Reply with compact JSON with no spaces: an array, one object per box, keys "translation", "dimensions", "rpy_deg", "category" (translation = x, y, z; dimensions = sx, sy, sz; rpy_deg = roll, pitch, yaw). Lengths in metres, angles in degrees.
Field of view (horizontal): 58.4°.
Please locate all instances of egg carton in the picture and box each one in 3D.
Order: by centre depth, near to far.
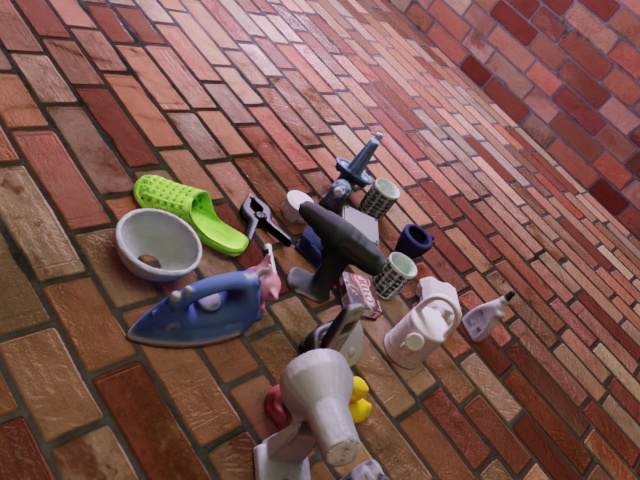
[{"translation":[0.302,0.165,1.464],"dimensions":[0.107,0.069,0.150],"rpy_deg":[22,38,-20],"category":"egg carton"}]

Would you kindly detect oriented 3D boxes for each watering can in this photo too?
[{"translation":[0.232,0.198,1.262],"dimensions":[0.101,0.194,0.173],"rpy_deg":[32,36,-7],"category":"watering can"}]

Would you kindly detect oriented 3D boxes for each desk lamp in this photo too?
[{"translation":[-0.015,0.310,0.913],"dimensions":[0.118,0.213,0.203],"rpy_deg":[16,41,-27],"category":"desk lamp"}]

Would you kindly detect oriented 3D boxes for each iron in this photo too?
[{"translation":[-0.208,0.111,1.033],"dimensions":[0.259,0.141,0.118],"rpy_deg":[-10,56,-46],"category":"iron"}]

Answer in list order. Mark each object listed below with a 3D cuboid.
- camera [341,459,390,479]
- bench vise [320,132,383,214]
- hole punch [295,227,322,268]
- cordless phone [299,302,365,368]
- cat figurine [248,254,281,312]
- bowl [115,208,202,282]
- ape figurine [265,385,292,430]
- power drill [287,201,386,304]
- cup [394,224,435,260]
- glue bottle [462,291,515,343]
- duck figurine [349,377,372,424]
[{"translation":[0.077,0.449,0.931],"dimensions":[0.137,0.100,0.143],"rpy_deg":[-13,58,-47],"category":"camera"},{"translation":[0.101,-0.179,1.550],"dimensions":[0.122,0.219,0.207],"rpy_deg":[25,37,-16],"category":"bench vise"},{"translation":[0.013,0.005,1.380],"dimensions":[0.108,0.091,0.101],"rpy_deg":[40,36,4],"category":"hole punch"},{"translation":[0.055,0.184,1.136],"dimensions":[0.148,0.185,0.094],"rpy_deg":[-14,59,-47],"category":"cordless phone"},{"translation":[-0.115,0.083,1.163],"dimensions":[0.067,0.117,0.127],"rpy_deg":[23,38,-18],"category":"cat figurine"},{"translation":[-0.316,0.023,1.098],"dimensions":[0.168,0.074,0.167],"rpy_deg":[23,38,-19],"category":"bowl"},{"translation":[-0.052,0.282,1.016],"dimensions":[0.078,0.092,0.076],"rpy_deg":[-6,53,-43],"category":"ape figurine"},{"translation":[0.015,0.036,1.247],"dimensions":[0.230,0.208,0.075],"rpy_deg":[26,37,-15],"category":"power drill"},{"translation":[0.254,0.017,1.567],"dimensions":[0.118,0.095,0.091],"rpy_deg":[-4,52,-43],"category":"cup"},{"translation":[0.439,0.186,1.467],"dimensions":[0.037,0.173,0.078],"rpy_deg":[7,45,-35],"category":"glue bottle"},{"translation":[0.061,0.299,1.098],"dimensions":[0.105,0.086,0.077],"rpy_deg":[31,36,-8],"category":"duck figurine"}]
